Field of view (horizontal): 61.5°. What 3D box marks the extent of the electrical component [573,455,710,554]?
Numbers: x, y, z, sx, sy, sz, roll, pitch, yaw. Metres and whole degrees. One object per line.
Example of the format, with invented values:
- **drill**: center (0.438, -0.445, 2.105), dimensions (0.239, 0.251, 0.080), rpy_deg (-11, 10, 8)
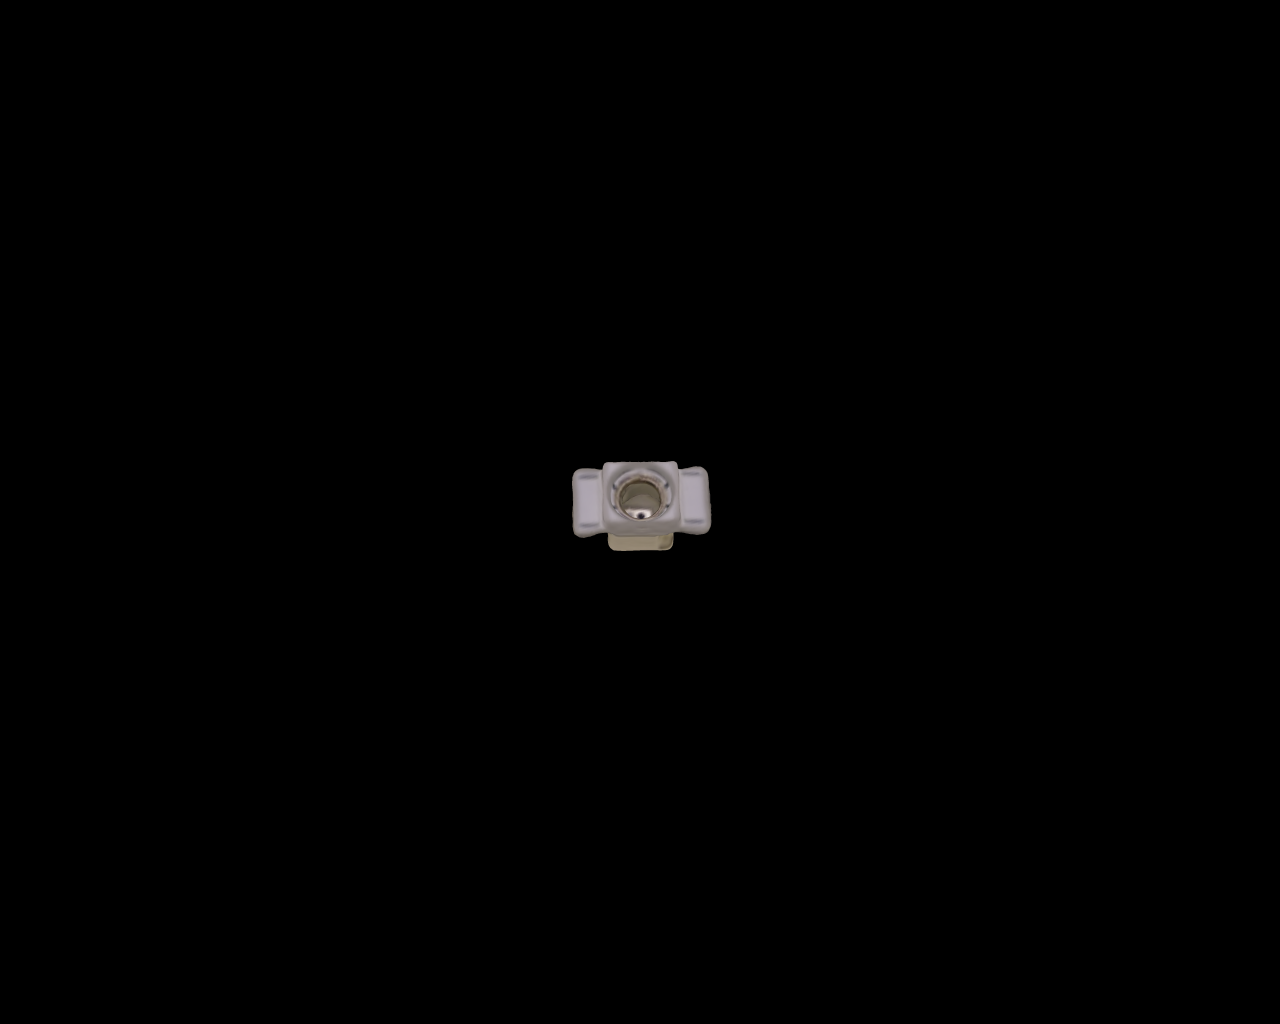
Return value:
- **electrical component**: center (0.001, -0.003, 0.650), dimensions (0.081, 0.042, 0.063), rpy_deg (0, -21, 0)
